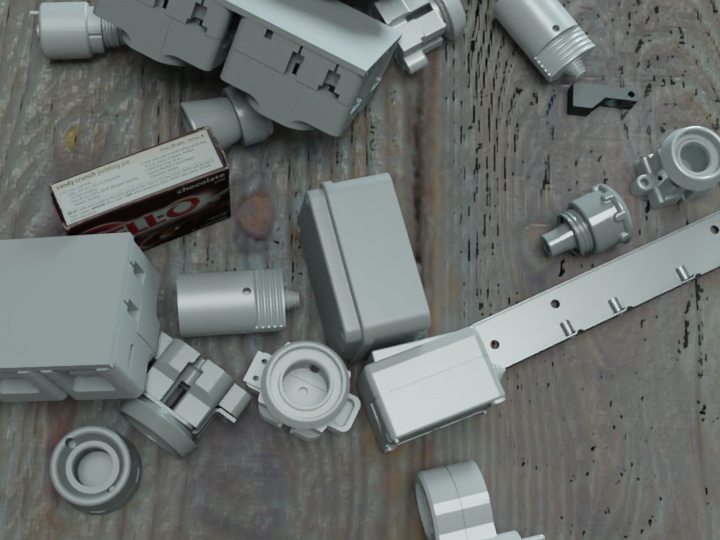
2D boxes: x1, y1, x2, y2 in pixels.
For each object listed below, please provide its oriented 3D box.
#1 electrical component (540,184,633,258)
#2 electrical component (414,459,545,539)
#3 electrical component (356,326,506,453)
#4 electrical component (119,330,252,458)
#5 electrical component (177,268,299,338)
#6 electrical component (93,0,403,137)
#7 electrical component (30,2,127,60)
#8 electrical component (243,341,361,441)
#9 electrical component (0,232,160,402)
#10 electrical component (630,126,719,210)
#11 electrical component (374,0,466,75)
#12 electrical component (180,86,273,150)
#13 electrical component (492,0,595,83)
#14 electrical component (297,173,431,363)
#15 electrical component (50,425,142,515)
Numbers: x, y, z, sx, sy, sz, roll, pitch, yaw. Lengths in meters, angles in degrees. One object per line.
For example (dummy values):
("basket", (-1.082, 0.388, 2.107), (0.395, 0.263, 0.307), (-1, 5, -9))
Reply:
("electrical component", (0.161, -0.030, 0.772), (0.062, 0.048, 0.048), (-26, 78, -6))
("electrical component", (0.088, 0.191, 0.696), (0.074, 0.052, 0.138), (-11, 76, -9))
("electrical component", (0.050, 0.075, 0.720), (0.096, 0.061, 0.061), (-20, 77, -11))
("electrical component", (-0.119, 0.085, 0.702), (0.078, 0.058, 0.057), (35, 70, 4))
("electrical component", (-0.082, 0.022, 0.731), (0.081, 0.043, 0.043), (-3, 74, -7))
("electrical component", (-0.076, -0.167, 0.748), (0.186, 0.060, 0.105), (27, 29, 2))
("electrical component", (-0.196, -0.173, 0.776), (0.078, 0.040, 0.040), (-3, 74, -7))
("electrical component", (-0.037, 0.079, 0.712), (0.078, 0.057, 0.058), (26, 73, 2))
("electrical component", (-0.210, 0.033, 0.681), (0.150, 0.061, 0.089), (-3, 62, 11))
("electrical component", (0.238, -0.075, 0.787), (0.066, 0.055, 0.048), (-15, 76, -10))
("electrical component", (0.045, -0.186, 0.804), (0.055, 0.048, 0.066), (-29, 79, -6))
("electrical component", (-0.095, -0.106, 0.766), (0.055, 0.045, 0.045), (-22, 77, -12))
("electrical component", (0.142, -0.178, 0.812), (0.043, 0.043, 0.081), (-34, 80, -14))
("electrical component", (0.000, 0.000, 0.728), (0.057, 0.078, 0.113), (-12, 76, -12))
("electrical component", (-0.170, 0.127, 0.689), (0.055, 0.047, 0.055), (2, 74, -6))
